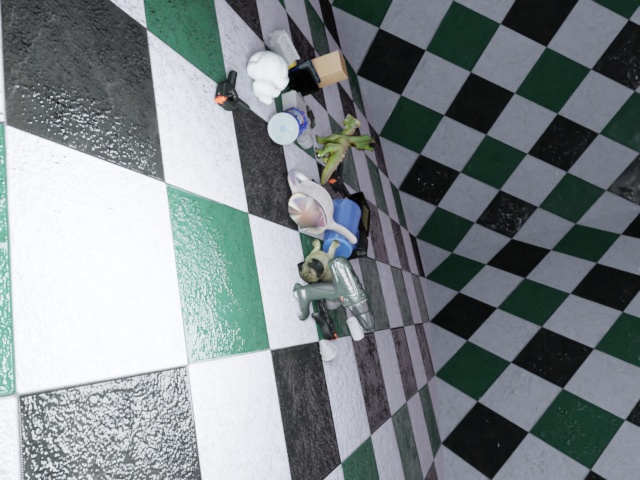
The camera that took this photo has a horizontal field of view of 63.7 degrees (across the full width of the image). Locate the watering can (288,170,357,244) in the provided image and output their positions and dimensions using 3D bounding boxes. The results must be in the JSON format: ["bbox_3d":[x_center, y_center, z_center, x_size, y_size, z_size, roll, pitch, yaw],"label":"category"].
[{"bbox_3d":[0.005,-0.086,1.718,0.345,0.103,0.228,49,24,-10],"label":"watering can"}]

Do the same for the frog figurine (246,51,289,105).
[{"bbox_3d":[-0.167,-0.510,1.608,0.136,0.120,0.163,29,49,-21],"label":"frog figurine"}]

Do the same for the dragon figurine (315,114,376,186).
[{"bbox_3d":[0.111,-0.385,2.153,0.119,0.242,0.421,64,18,-46],"label":"dragon figurine"}]
